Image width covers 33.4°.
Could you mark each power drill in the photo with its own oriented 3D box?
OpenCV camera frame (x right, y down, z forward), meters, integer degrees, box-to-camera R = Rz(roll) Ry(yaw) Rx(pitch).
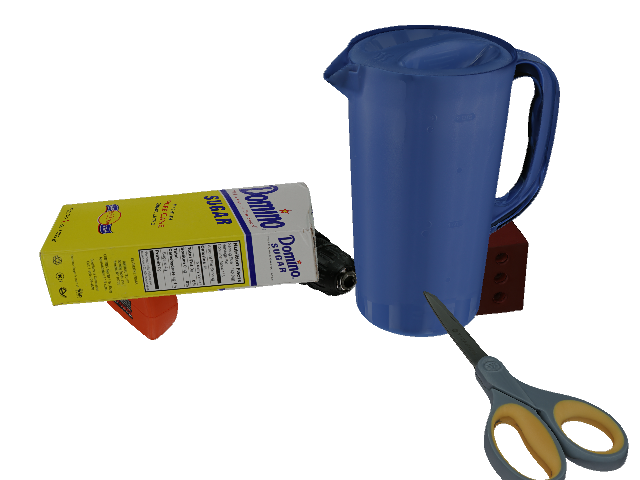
[{"bbox_3d":[-0.084,0.025,0.935,0.187,0.057,0.185,-18,28,-31],"label":"power drill"}]

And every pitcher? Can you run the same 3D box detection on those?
[{"bbox_3d":[0.096,-0.048,0.878,0.149,0.243,0.144,19,33,31],"label":"pitcher"}]

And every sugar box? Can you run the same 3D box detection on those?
[{"bbox_3d":[-0.091,0.000,0.721,0.176,0.048,0.093,-8,23,0],"label":"sugar box"}]

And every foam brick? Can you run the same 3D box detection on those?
[{"bbox_3d":[0.171,0.026,1.058,0.053,0.078,0.051,-6,28,-7],"label":"foam brick"}]

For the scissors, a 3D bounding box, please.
[{"bbox_3d":[0.132,0.091,0.695,0.096,0.016,0.202,-1,33,-6],"label":"scissors"}]
